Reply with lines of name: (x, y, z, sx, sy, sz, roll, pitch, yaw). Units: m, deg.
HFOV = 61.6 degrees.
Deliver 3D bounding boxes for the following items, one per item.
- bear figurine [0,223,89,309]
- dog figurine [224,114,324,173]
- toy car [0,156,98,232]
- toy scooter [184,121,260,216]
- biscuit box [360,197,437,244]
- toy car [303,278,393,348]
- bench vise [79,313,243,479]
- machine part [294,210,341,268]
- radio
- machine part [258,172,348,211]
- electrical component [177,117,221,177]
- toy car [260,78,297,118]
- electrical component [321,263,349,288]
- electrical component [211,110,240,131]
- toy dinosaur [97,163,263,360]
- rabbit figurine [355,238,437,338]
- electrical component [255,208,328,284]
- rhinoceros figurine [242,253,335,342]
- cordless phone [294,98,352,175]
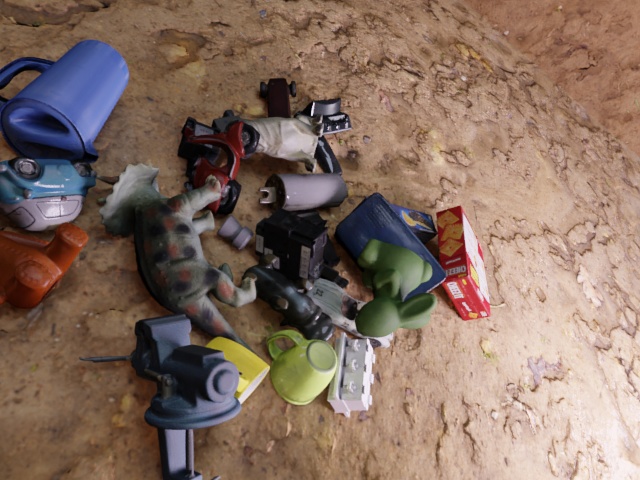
bear figurine: (-0.434, 0.000, 0.710, 0.196, 0.132, 0.120, 41, 39, -13)
dog figurine: (-0.097, -0.216, 1.110, 0.191, 0.121, 0.172, 10, 8, -6)
toy car: (-0.416, -0.064, 0.803, 0.161, 0.109, 0.103, -8, 85, -53)
toy scooter: (-0.200, -0.142, 0.997, 0.135, 0.075, 0.183, 19, 91, -6)
biscuit box: (0.174, -0.040, 1.247, 0.202, 0.063, 0.059, 12, 50, -30)
toy car: (0.057, 0.140, 1.022, 0.201, 0.056, 0.073, 28, 45, -16)
bench vise: (-0.190, 0.224, 0.708, 0.129, 0.224, 0.240, -4, 93, -58)
machine part: (-0.002, -0.003, 1.104, 0.084, 0.039, 0.139, -4, 59, -46)
radio: (0.141, 0.028, 1.118, 0.131, 0.073, 0.229, -38, 81, -5)
machine part: (-0.029, -0.102, 1.131, 0.243, 0.079, 0.079, -8, 63, -40)
electrical component: (-0.239, -0.177, 1.052, 0.075, 0.047, 0.119, 20, 46, -24)
toy car: (-0.095, -0.302, 1.246, 0.089, 0.053, 0.202, -5, 54, -2)
electrical component: (0.012, 0.065, 1.045, 0.094, 0.063, 0.021, 30, 80, 0)
electrical component: (-0.185, -0.225, 1.134, 0.078, 0.045, 0.102, -25, 73, -32)
toy dinosaur: (-0.229, 0.029, 0.856, 0.192, 0.131, 0.405, -15, 72, -30)
rabbit figurine: (0.130, 0.108, 0.982, 0.159, 0.121, 0.170, 18, 62, 12)
electrical component: (-0.057, 0.010, 0.979, 0.134, 0.114, 0.058, 23, 37, 19)
rhinoceros figurine: (-0.057, 0.109, 0.930, 0.190, 0.112, 0.073, 38, 58, 11)
cordless phone: (0.029, -0.242, 1.298, 0.146, 0.089, 0.184, -22, 84, -46)
